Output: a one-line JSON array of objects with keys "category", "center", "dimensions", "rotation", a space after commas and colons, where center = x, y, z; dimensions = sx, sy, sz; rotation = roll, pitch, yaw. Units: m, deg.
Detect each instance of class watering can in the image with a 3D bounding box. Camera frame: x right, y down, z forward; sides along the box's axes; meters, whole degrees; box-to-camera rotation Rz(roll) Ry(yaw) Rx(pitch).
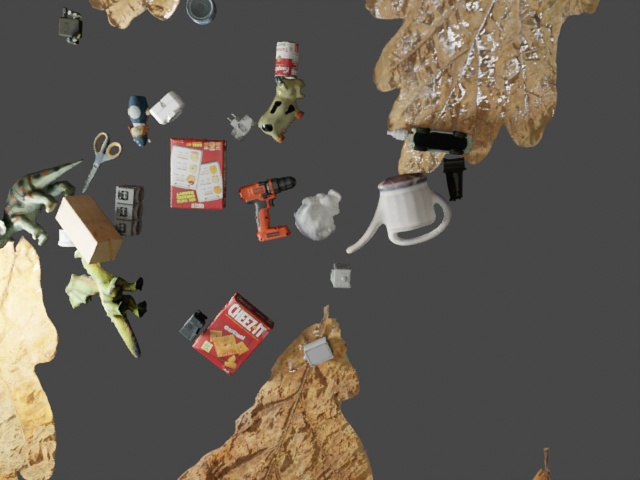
[{"category": "watering can", "center": [0.233, -0.085, 1.604], "dimensions": [0.347, 0.104, 0.223], "rotation": [-14, 97, 1]}]

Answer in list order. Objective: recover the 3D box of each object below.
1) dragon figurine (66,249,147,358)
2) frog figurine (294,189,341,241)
[{"category": "dragon figurine", "center": [-0.696, 0.190, 1.649], "dimensions": [0.243, 0.124, 0.404], "rotation": [8, 110, 16]}, {"category": "frog figurine", "center": [0.005, -0.080, 1.598], "dimensions": [0.158, 0.123, 0.138], "rotation": [-37, 78, 17]}]
